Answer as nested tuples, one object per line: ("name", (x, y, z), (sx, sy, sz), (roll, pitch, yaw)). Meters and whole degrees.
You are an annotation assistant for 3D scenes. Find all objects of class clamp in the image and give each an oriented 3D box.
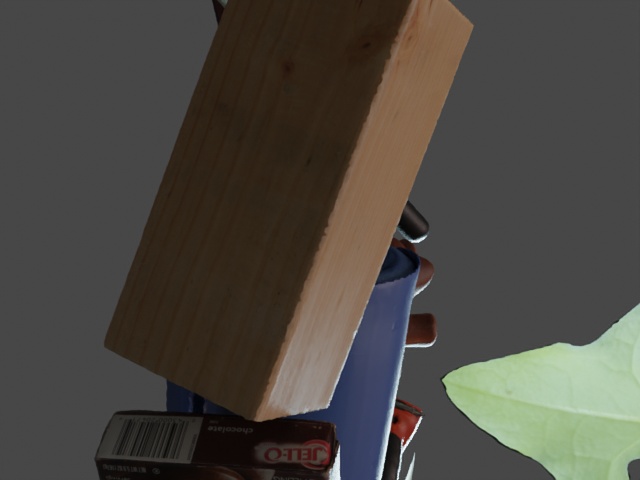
("clamp", (0.031, -0.066, 0.930), (0.164, 0.036, 0.209), (55, 14, 8))

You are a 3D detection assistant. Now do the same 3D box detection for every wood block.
("wood block", (-0.013, -0.028, 0.512), (0.090, 0.090, 0.206), (9, 102, -66))

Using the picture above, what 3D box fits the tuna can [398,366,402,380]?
("tuna can", (0.045, 0.128, 1.153), (0.086, 0.086, 0.034), (-74, 163, -50))

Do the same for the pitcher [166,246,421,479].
("pitcher", (-0.023, 0.116, 0.675), (0.145, 0.149, 0.243), (-108, -158, -73))

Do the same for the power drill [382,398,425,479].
("power drill", (0.042, 0.252, 0.990), (0.187, 0.057, 0.185), (-75, -174, -47))

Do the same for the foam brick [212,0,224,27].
("foam brick", (-0.034, -0.149, 0.648), (0.078, 0.051, 0.053), (81, 18, -54))

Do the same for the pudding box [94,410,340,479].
("pudding box", (-0.046, 0.129, 0.525), (0.039, 0.113, 0.090), (-75, 166, -53))
